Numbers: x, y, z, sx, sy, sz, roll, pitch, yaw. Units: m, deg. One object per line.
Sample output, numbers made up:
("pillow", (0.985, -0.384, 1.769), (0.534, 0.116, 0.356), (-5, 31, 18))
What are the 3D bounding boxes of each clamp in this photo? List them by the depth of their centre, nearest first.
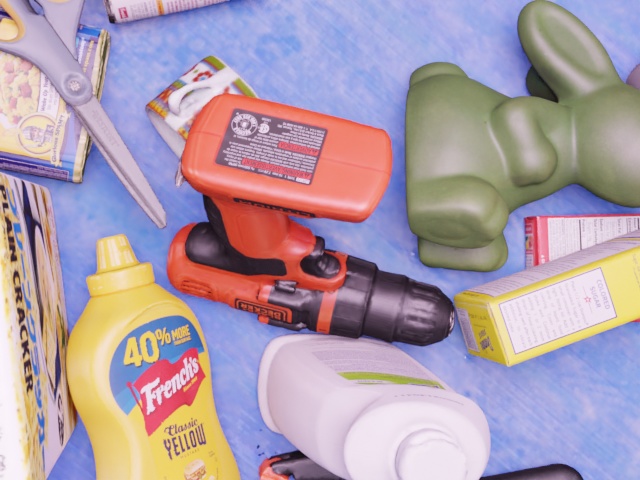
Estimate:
("clamp", (0.054, 0.201, 0.700), (0.210, 0.036, 0.164), (17, 88, -5))

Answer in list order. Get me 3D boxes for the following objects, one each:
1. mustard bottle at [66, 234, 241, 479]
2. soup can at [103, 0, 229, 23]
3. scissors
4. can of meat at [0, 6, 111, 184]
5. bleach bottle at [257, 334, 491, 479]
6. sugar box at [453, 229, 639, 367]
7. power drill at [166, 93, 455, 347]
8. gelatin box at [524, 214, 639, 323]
("mustard bottle", (-0.106, 0.091, 0.654), (0.096, 0.058, 0.191), (-15, 92, -49))
("soup can", (-0.088, -0.177, 0.660), (0.102, 0.068, 0.068), (-14, 93, -6))
("scissors", (-0.136, -0.108, 0.626), (0.201, 0.016, 0.096), (43, 78, -7))
("can of meat", (-0.179, -0.089, 0.656), (0.084, 0.057, 0.102), (11, 90, -9))
("bleach bottle", (0.025, 0.098, 0.586), (0.102, 0.251, 0.068), (2, 91, -8))
("sugar box", (0.176, 0.026, 0.653), (0.176, 0.093, 0.048), (-17, 91, -6))
("power drill", (-0.004, 0.001, 0.608), (0.184, 0.188, 0.057), (12, 62, 4))
("gelatin box", (0.184, 0.019, 0.717), (0.089, 0.030, 0.073), (-2, 90, -7))
